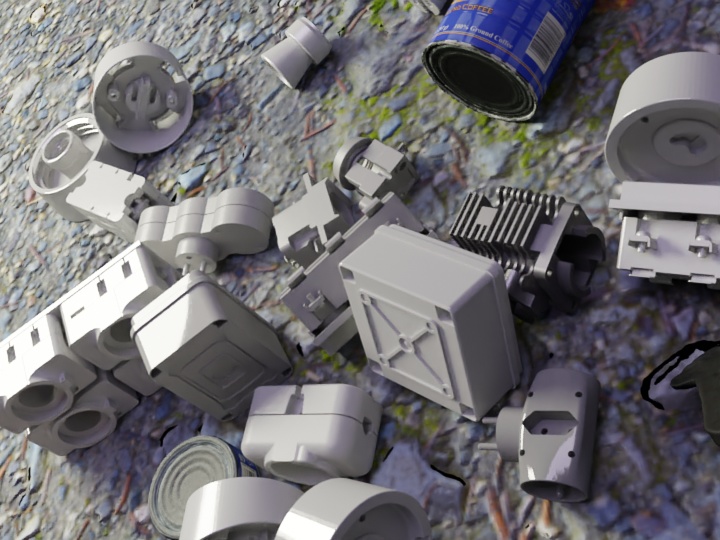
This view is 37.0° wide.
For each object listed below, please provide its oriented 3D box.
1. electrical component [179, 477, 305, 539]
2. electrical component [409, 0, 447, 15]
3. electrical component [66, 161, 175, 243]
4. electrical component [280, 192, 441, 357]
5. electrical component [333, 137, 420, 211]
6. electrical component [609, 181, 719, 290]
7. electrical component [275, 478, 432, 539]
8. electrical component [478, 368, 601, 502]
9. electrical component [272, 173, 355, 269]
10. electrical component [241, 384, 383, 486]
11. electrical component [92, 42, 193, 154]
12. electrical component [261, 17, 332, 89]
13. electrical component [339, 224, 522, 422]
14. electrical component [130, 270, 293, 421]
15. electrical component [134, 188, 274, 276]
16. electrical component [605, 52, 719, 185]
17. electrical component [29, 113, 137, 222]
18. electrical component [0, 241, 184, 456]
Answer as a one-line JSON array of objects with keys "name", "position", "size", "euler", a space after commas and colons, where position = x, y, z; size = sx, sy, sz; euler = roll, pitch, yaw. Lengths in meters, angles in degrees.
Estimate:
[{"name": "electrical component", "position": [-0.079, 0.190, 0.748], "size": [0.099, 0.099, 0.064], "euler": [-21, 46, 21]}, {"name": "electrical component", "position": [0.069, -0.263, 0.985], "size": [0.040, 0.040, 0.046], "euler": [24, 82, 41]}, {"name": "electrical component", "position": [-0.228, -0.062, 1.036], "size": [0.089, 0.056, 0.050], "euler": [20, 73, 40]}, {"name": "electrical component", "position": [0.000, 0.000, 0.833], "size": [0.121, 0.063, 0.078], "euler": [-43, 7, 2]}, {"name": "electrical component", "position": [0.011, -0.082, 0.901], "size": [0.055, 0.048, 0.066], "euler": [34, 83, 34]}, {"name": "electrical component", "position": [0.233, -0.020, 0.701], "size": [0.121, 0.079, 0.063], "euler": [7, 87, 36]}, {"name": "electrical component", "position": [-0.011, 0.188, 0.700], "size": [0.060, 0.108, 0.108], "euler": [11, 68, 44]}, {"name": "electrical component", "position": [0.115, 0.108, 0.709], "size": [0.079, 0.043, 0.077], "euler": [-4, 59, 31]}, {"name": "electrical component", "position": [-0.037, -0.036, 0.905], "size": [0.064, 0.042, 0.081], "euler": [-32, 48, 17]}, {"name": "electrical component", "position": [-0.037, 0.122, 0.793], "size": [0.095, 0.054, 0.059], "euler": [-5, 59, 31]}, {"name": "electrical component", "position": [-0.219, -0.175, 1.079], "size": [0.099, 0.099, 0.064], "euler": [-32, 43, 12]}, {"name": "electrical component", "position": [-0.060, -0.208, 1.029], "size": [0.055, 0.045, 0.045], "euler": [-45, 47, -1]}, {"name": "electrical component", "position": [0.050, 0.035, 0.750], "size": [0.109, 0.108, 0.056], "euler": [23, 51, 40]}, {"name": "electrical component", "position": [-0.116, 0.060, 0.845], "size": [0.078, 0.113, 0.057], "euler": [-37, 51, 7]}, {"name": "electrical component", "position": [-0.143, -0.021, 0.956], "size": [0.138, 0.052, 0.073], "euler": [-10, 56, 28]}, {"name": "electrical component", "position": [0.225, -0.101, 0.734], "size": [0.108, 0.108, 0.060], "euler": [-6, 52, 30]}, {"name": "electrical component", "position": [-0.291, -0.111, 1.105], "size": [0.108, 0.060, 0.108], "euler": [-17, 53, 24]}, {"name": "electrical component", "position": [-0.219, 0.074, 0.908], "size": [0.186, 0.105, 0.060], "euler": [-35, 48, 9]}]
